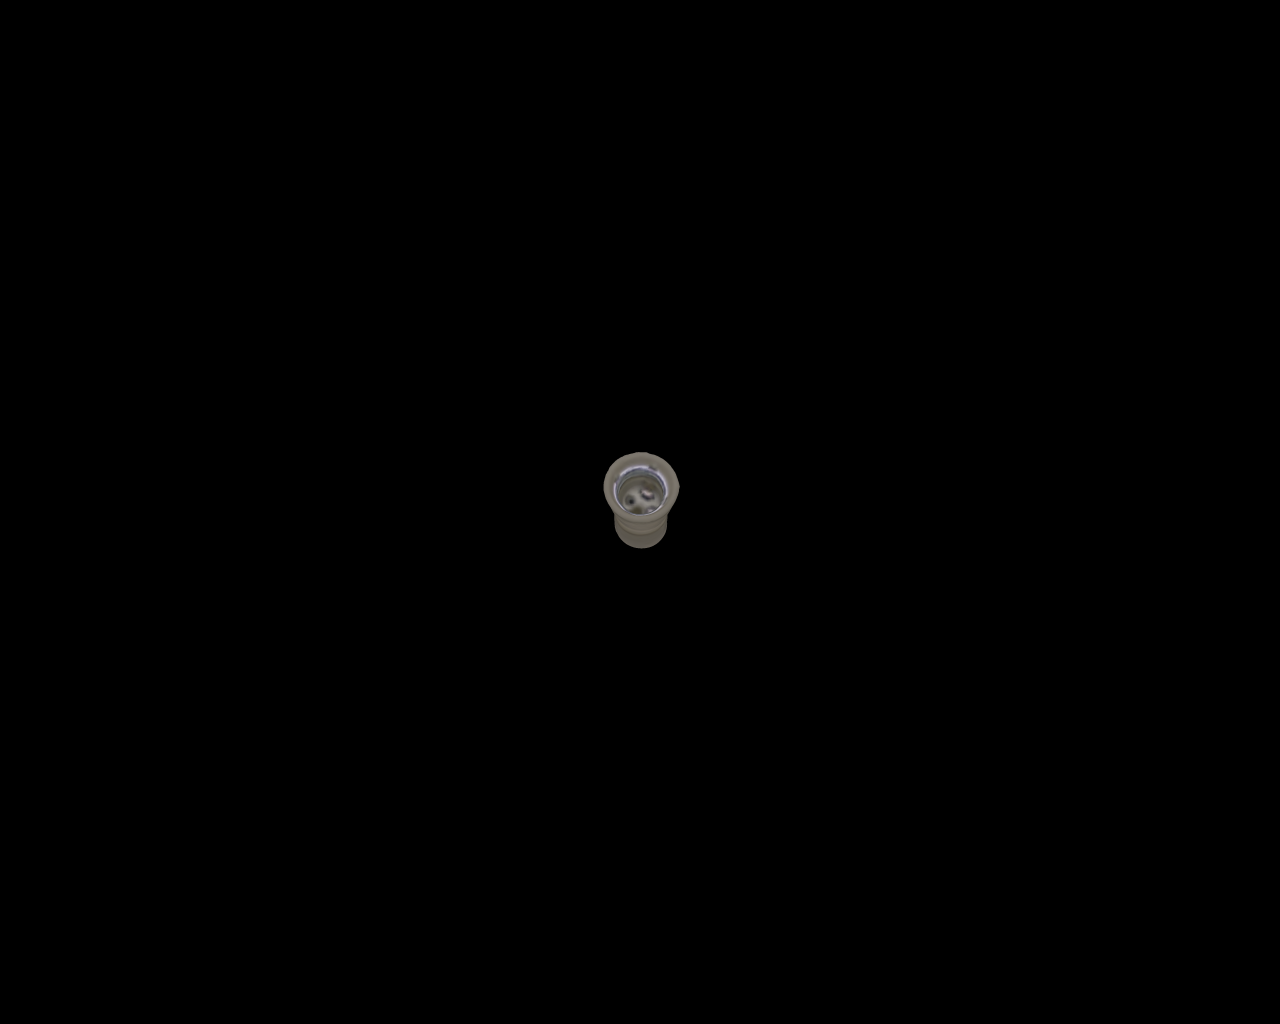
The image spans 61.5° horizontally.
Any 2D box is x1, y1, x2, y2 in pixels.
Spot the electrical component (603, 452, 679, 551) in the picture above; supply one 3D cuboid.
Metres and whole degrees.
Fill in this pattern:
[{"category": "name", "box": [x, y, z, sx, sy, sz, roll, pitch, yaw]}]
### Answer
[{"category": "electrical component", "box": [0.001, -0.003, 0.650, 0.044, 0.044, 0.065, 0, -24, 0]}]
